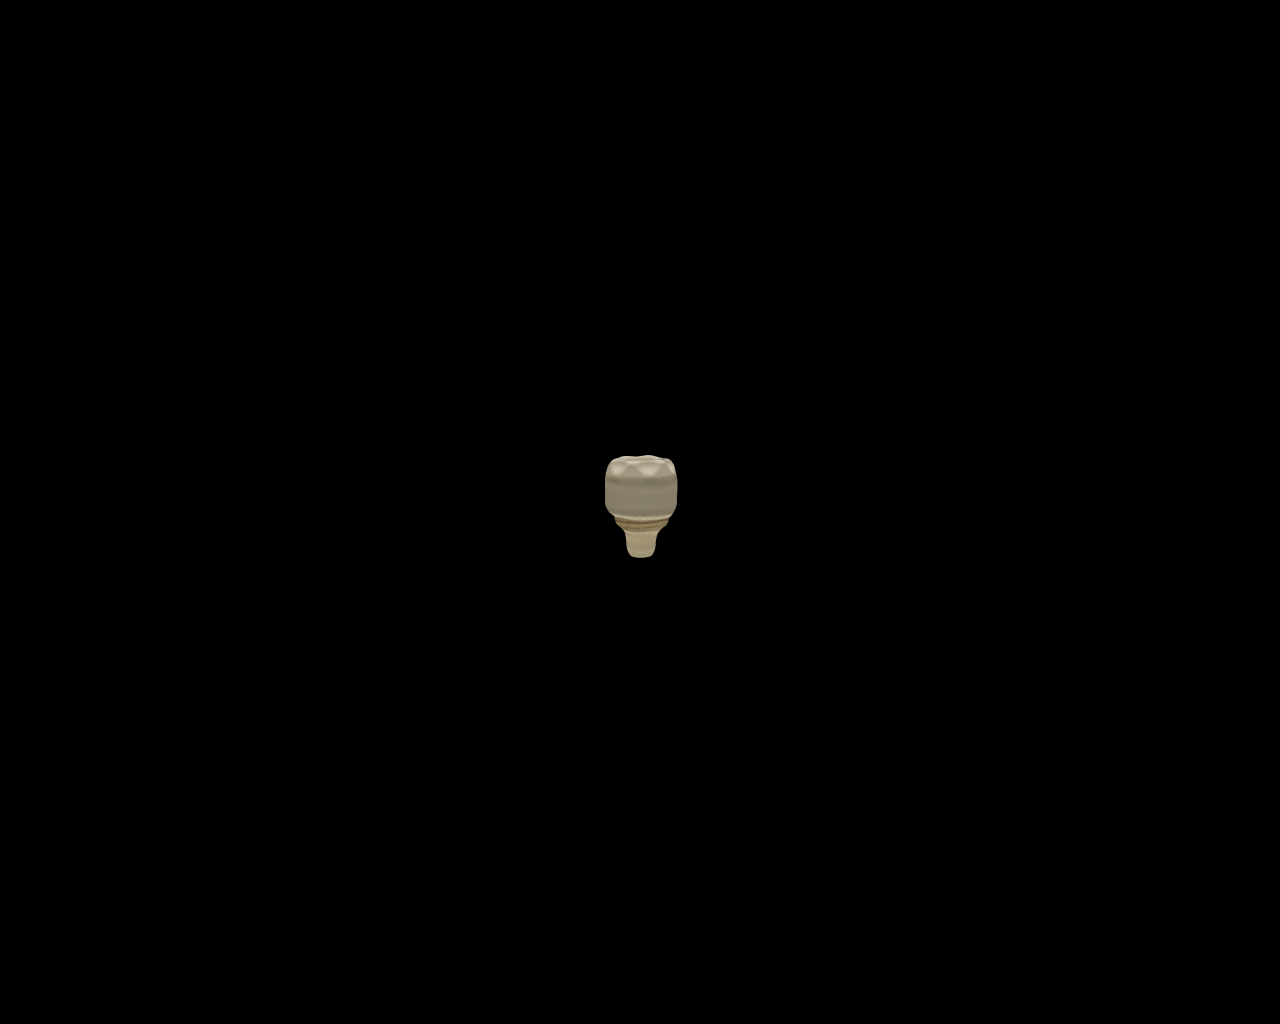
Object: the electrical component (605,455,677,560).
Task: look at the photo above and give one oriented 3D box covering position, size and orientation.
[{"bbox_3d":[0.001,-0.003,0.650,0.043,0.062,0.043,0,9,0],"label":"electrical component"}]
